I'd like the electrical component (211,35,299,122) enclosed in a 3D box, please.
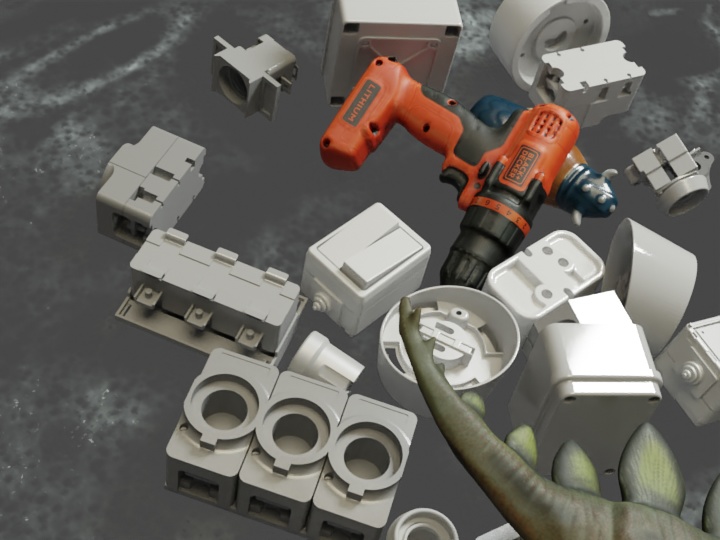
[{"bbox_3d":[-0.094,-0.176,0.964,0.081,0.042,0.064,40,53,19],"label":"electrical component"}]

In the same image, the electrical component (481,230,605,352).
[{"bbox_3d":[0.139,0.019,0.845,0.095,0.059,0.053,-29,63,-28],"label":"electrical component"}]

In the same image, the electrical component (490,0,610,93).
[{"bbox_3d":[0.174,-0.229,1.015,0.108,0.108,0.060,-17,51,-22],"label":"electrical component"}]

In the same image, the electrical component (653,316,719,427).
[{"bbox_3d":[0.270,0.076,0.813,0.096,0.061,0.061,-9,54,-35],"label":"electrical component"}]

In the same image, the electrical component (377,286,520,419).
[{"bbox_3d":[0.062,0.059,0.797,0.099,0.064,0.099,5,52,-7],"label":"electrical component"}]

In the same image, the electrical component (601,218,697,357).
[{"bbox_3d":[0.217,0.017,0.837,0.064,0.099,0.099,23,52,0],"label":"electrical component"}]

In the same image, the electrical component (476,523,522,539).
[{"bbox_3d":[0.111,0.211,0.694,0.050,0.055,0.089,-18,58,-23],"label":"electrical component"}]

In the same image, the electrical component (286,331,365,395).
[{"bbox_3d":[-0.025,0.073,0.787,0.046,0.040,0.040,32,54,7],"label":"electrical component"}]

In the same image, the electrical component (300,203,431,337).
[{"bbox_3d":[0.000,0.000,0.833,0.096,0.061,0.062,-35,66,-31],"label":"electrical component"}]

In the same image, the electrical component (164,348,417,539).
[{"bbox_3d":[-0.046,0.122,0.730,0.150,0.061,0.089,18,52,4],"label":"electrical component"}]

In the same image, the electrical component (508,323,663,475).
[{"bbox_3d":[0.156,0.093,0.757,0.078,0.113,0.057,1,50,-9],"label":"electrical component"}]

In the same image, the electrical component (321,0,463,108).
[{"bbox_3d":[0.026,-0.199,0.962,0.109,0.108,0.056,-1,56,-11],"label":"electrical component"}]

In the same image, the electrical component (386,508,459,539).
[{"bbox_3d":[0.038,0.186,0.700,0.066,0.055,0.048,-35,66,-31],"label":"electrical component"}]

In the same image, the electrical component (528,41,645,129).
[{"bbox_3d":[0.210,-0.171,1.007,0.089,0.055,0.050,-15,57,-21],"label":"electrical component"}]

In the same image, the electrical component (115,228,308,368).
[{"bbox_3d":[-0.108,0.021,0.795,0.121,0.063,0.078,21,52,7],"label":"electrical component"}]

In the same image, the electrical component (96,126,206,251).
[{"bbox_3d":[-0.170,-0.065,0.859,0.056,0.050,0.089,24,52,7],"label":"electrical component"}]

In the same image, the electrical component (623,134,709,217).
[{"bbox_3d":[0.277,-0.081,0.953,0.066,0.048,0.055,-30,64,11],"label":"electrical component"}]
